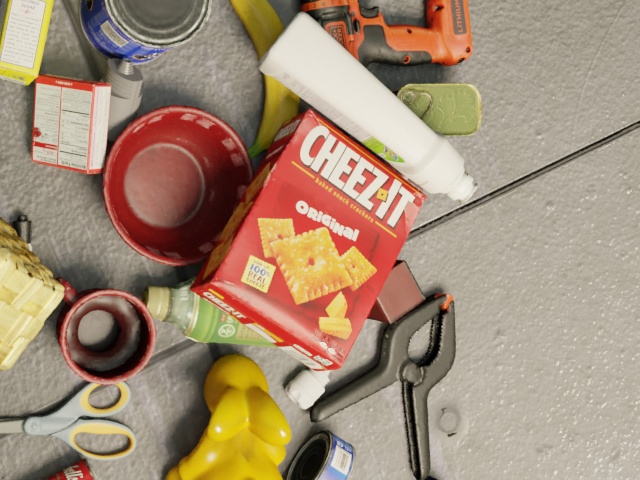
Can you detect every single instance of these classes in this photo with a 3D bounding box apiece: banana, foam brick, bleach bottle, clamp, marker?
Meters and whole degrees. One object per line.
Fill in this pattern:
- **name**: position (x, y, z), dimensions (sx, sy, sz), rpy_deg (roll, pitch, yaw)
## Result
- **banana**: position (-0.057, -0.184, 1.134), dimensions (0.069, 0.037, 0.198), rpy_deg (-8, 96, -23)
- **foam brick**: position (0.069, 0.055, 1.174), dimensions (0.053, 0.078, 0.051), rpy_deg (-34, 103, -18)
- **bleach bottle**: position (0.055, -0.125, 1.084), dimensions (0.250, 0.102, 0.068), rpy_deg (39, 87, -9)
- **clamp**: position (0.103, 0.160, 1.213), dimensions (0.164, 0.036, 0.210), rpy_deg (40, 76, -20)
- **marker**: position (-0.296, 0.036, 1.063), dimensions (0.020, 0.020, 0.121), rpy_deg (-1, 93, -21)

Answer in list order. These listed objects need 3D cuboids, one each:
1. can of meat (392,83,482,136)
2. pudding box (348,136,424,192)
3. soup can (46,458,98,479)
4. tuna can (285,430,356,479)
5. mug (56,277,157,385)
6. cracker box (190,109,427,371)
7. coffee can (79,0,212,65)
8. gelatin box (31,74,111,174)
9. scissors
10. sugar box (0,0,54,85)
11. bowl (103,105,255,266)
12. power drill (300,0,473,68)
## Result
- **can of meat**: position (0.113, -0.141, 1.177), dimensions (0.102, 0.084, 0.057), rpy_deg (-4, 94, -21)
- **pudding box**: position (0.047, -0.048, 1.180), dimensions (0.113, 0.039, 0.090), rpy_deg (33, 82, -19)
- **soup can**: position (-0.263, 0.271, 1.061), dimensions (0.102, 0.069, 0.068), rpy_deg (-27, 102, -17)
- **tuna can**: position (-0.001, 0.249, 1.151), dimensions (0.033, 0.086, 0.086), rpy_deg (35, 80, -18)
- **mug**: position (-0.225, 0.083, 1.059), dimensions (0.093, 0.082, 0.117), rpy_deg (-46, 107, -13)
- **cracker box**: position (-0.007, 0.001, 1.082), dimensions (0.164, 0.072, 0.213), rpy_deg (35, 69, -18)
- **coffee can**: position (-0.171, -0.228, 1.033), dimensions (0.102, 0.140, 0.103), rpy_deg (-1, 93, -21)
- **gelatin box**: position (-0.243, -0.113, 1.042), dimensions (0.030, 0.073, 0.089), rpy_deg (-17, 116, -61)
- **scissors**: position (-0.277, 0.170, 1.079), dimensions (0.201, 0.016, 0.096), rpy_deg (19, 84, -21)
- **sugar box**: position (-0.276, -0.241, 1.018), dimensions (0.048, 0.093, 0.176), rpy_deg (14, 88, -22)
- **bowl**: position (-0.150, -0.055, 1.091), dimensions (0.161, 0.055, 0.162), rpy_deg (-1, 93, -27)
- **power drill**: position (0.069, -0.250, 1.171), dimensions (0.187, 0.057, 0.184), rpy_deg (-11, 100, -17)
